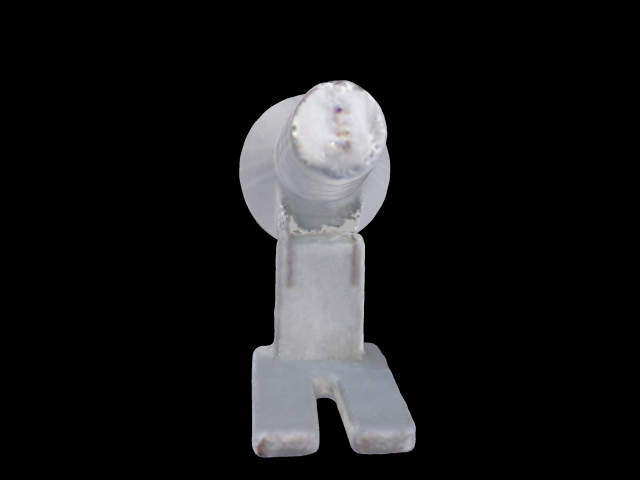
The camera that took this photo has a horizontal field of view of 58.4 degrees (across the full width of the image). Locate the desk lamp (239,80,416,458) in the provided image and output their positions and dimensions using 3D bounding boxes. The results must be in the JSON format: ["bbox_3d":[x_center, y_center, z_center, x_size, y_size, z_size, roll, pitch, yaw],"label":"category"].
[{"bbox_3d":[0.004,0.001,0.400,0.118,0.213,0.203,-2,14,-7],"label":"desk lamp"}]
